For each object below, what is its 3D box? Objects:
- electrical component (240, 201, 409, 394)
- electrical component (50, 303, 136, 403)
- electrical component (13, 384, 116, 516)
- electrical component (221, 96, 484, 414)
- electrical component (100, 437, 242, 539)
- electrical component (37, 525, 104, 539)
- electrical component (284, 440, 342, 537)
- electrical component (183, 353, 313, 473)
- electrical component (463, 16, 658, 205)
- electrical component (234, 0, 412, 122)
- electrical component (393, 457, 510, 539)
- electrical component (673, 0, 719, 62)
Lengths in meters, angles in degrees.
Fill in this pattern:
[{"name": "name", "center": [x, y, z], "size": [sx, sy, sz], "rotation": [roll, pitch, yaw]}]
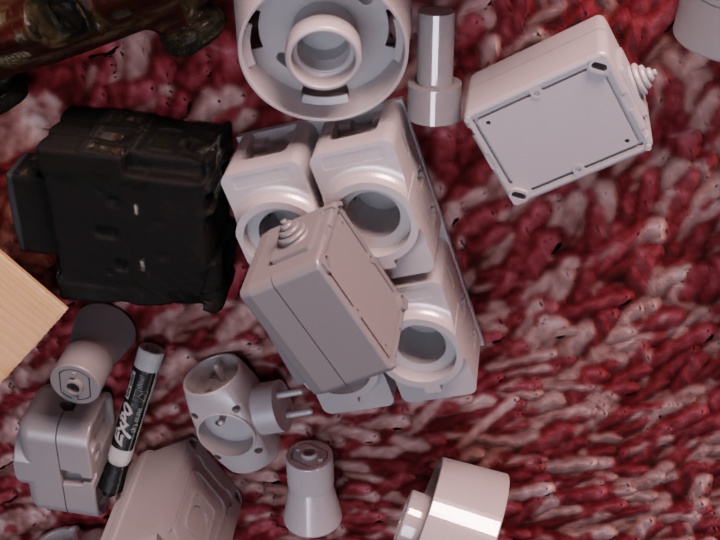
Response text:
[{"name": "electrical component", "center": [-0.025, 0.012, 0.595], "size": [0.061, 0.061, 0.096], "rotation": [-22, 119, 24]}, {"name": "electrical component", "center": [-0.184, 0.059, 0.733], "size": [0.044, 0.065, 0.044], "rotation": [5, 126, 7]}, {"name": "electrical component", "center": [-0.218, 0.134, 0.801], "size": [0.059, 0.053, 0.095], "rotation": [8, 127, 5]}, {"name": "electrical component", "center": [0.000, 0.000, 0.659], "size": [0.105, 0.060, 0.186], "rotation": [-10, 123, 18]}, {"name": "electrical component", "center": [-0.140, 0.190, 0.791], "size": [0.057, 0.113, 0.078], "rotation": [-22, 119, 21]}, {"name": "electrical component", "center": [-0.242, 0.253, 0.893], "size": [0.095, 0.053, 0.059], "rotation": [-17, 121, 22]}, {"name": "electrical component", "center": [-0.036, 0.159, 0.795], "size": [0.044, 0.044, 0.065], "rotation": [4, 121, 8]}, {"name": "electrical component", "center": [-0.073, 0.098, 0.754], "size": [0.079, 0.044, 0.077], "rotation": [-12, 123, 17]}, {"name": "electrical component", "center": [0.111, -0.089, 0.573], "size": [0.096, 0.061, 0.061], "rotation": [-22, 118, 24]}, {"name": "electrical component", "center": [-0.021, -0.132, 0.580], "size": [0.099, 0.064, 0.099], "rotation": [-1, 136, -1]}, {"name": "electrical component", "center": [0.058, 0.184, 0.756], "size": [0.060, 0.108, 0.108], "rotation": [20, 127, 3]}, {"name": "electrical component", "center": [0.186, -0.134, 0.532], "size": [0.055, 0.055, 0.047], "rotation": [10, 130, 3]}]
